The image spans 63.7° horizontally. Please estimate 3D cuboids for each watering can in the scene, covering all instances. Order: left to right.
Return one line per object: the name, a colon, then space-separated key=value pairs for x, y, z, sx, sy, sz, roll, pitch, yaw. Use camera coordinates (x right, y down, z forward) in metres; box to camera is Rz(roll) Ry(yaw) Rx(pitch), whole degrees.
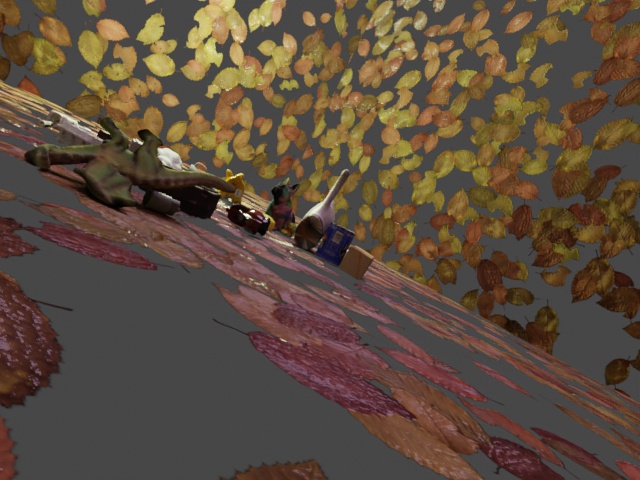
watering can: x=0.006 y=-0.098 z=1.944 sx=0.104 sy=0.341 sz=0.228 roll=29 pitch=30 yaw=8

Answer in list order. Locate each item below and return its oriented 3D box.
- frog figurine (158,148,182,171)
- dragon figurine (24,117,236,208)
frog figurine: x=-0.602 y=-0.303 z=1.999 sx=0.137 sy=0.123 sz=0.159 roll=46 pitch=-11 yaw=-7
dragon figurine: x=-0.388 y=-0.128 z=1.065 sx=0.409 sy=0.119 sz=0.248 roll=19 pitch=34 yaw=-8
